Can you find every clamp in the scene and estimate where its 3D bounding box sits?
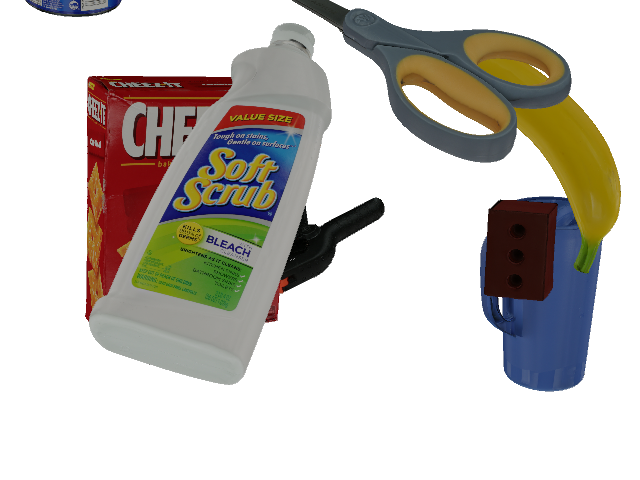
[{"bbox_3d":[-0.001,-0.002,1.200,0.120,0.039,0.171,-5,37,26],"label":"clamp"}]

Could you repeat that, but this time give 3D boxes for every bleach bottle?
[{"bbox_3d":[-0.059,-0.038,0.694,0.102,0.250,0.068,17,-26,1],"label":"bleach bottle"}]

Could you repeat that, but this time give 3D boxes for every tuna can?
[{"bbox_3d":[-0.213,-0.224,0.920,0.086,0.034,0.086,5,34,-4],"label":"tuna can"}]

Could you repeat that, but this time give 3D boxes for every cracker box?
[{"bbox_3d":[-0.113,-0.029,0.911,0.164,0.214,0.072,-4,19,-26],"label":"cracker box"}]

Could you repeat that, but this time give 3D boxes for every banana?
[{"bbox_3d":[0.134,-0.074,0.697,0.070,0.198,0.037,-40,-9,11],"label":"banana"}]

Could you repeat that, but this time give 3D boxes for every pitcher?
[{"bbox_3d":[0.290,0.073,1.402,0.149,0.243,0.144,5,21,15],"label":"pitcher"}]

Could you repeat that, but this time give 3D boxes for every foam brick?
[{"bbox_3d":[0.172,0.008,0.913,0.053,0.078,0.051,5,15,20],"label":"foam brick"}]

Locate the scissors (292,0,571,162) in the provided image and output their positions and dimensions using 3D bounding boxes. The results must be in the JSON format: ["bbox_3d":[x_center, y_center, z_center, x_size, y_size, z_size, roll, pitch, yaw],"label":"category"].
[{"bbox_3d":[0.042,-0.104,0.524,0.096,0.016,0.202,-19,47,-21],"label":"scissors"}]
